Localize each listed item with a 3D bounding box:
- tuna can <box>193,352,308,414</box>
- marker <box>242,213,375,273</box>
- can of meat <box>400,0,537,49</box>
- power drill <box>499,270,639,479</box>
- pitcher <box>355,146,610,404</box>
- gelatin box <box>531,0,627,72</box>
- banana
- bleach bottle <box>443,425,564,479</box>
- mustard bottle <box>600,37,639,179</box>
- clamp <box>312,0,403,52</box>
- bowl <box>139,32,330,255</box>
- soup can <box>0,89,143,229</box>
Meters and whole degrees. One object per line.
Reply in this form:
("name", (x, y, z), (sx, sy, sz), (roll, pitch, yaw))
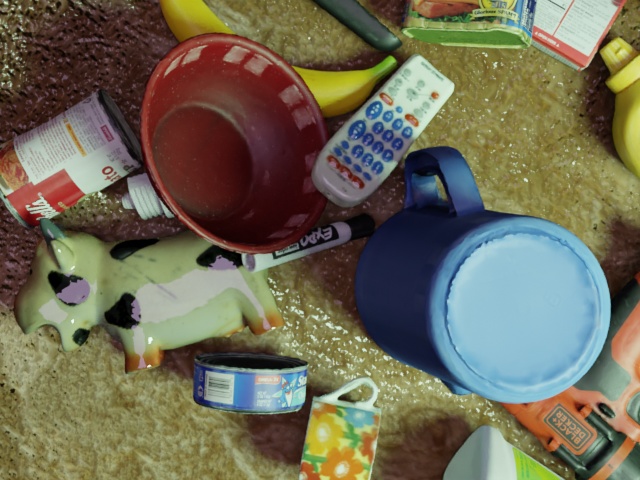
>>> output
("tuna can", (-0.052, 0.106, 0.798), (0.086, 0.086, 0.034), (4, 91, 2))
("marker", (-0.005, 0.001, 0.798), (0.120, 0.020, 0.020), (-17, 89, -38))
("can of meat", (0.113, -0.190, 0.793), (0.102, 0.057, 0.084), (8, 89, 28))
("power drill", (0.248, 0.105, 0.792), (0.184, 0.057, 0.187), (42, 93, 9))
("pitcher", (0.100, 0.027, 0.715), (0.149, 0.243, 0.145), (35, 87, -5))
("gelatin box", (0.193, -0.186, 0.819), (0.073, 0.030, 0.089), (31, 91, 3))
("banana", (-0.043, -0.140, 0.825), (0.198, 0.037, 0.069), (21, 78, 1))
("bleach bottle", (0.211, 0.240, 0.794), (0.250, 0.102, 0.068), (30, 115, -6))
("mustard bottle", (0.279, -0.075, 0.802), (0.096, 0.058, 0.191), (-40, 89, -1))
("clamp", (-0.027, -0.224, 0.822), (0.210, 0.036, 0.164), (-3, 91, 4))
("bowl", (-0.069, -0.064, 0.767), (0.161, 0.055, 0.162), (11, 71, -36))
("soup can", (-0.193, -0.062, 0.812), (0.102, 0.068, 0.068), (-29, 89, 1))
